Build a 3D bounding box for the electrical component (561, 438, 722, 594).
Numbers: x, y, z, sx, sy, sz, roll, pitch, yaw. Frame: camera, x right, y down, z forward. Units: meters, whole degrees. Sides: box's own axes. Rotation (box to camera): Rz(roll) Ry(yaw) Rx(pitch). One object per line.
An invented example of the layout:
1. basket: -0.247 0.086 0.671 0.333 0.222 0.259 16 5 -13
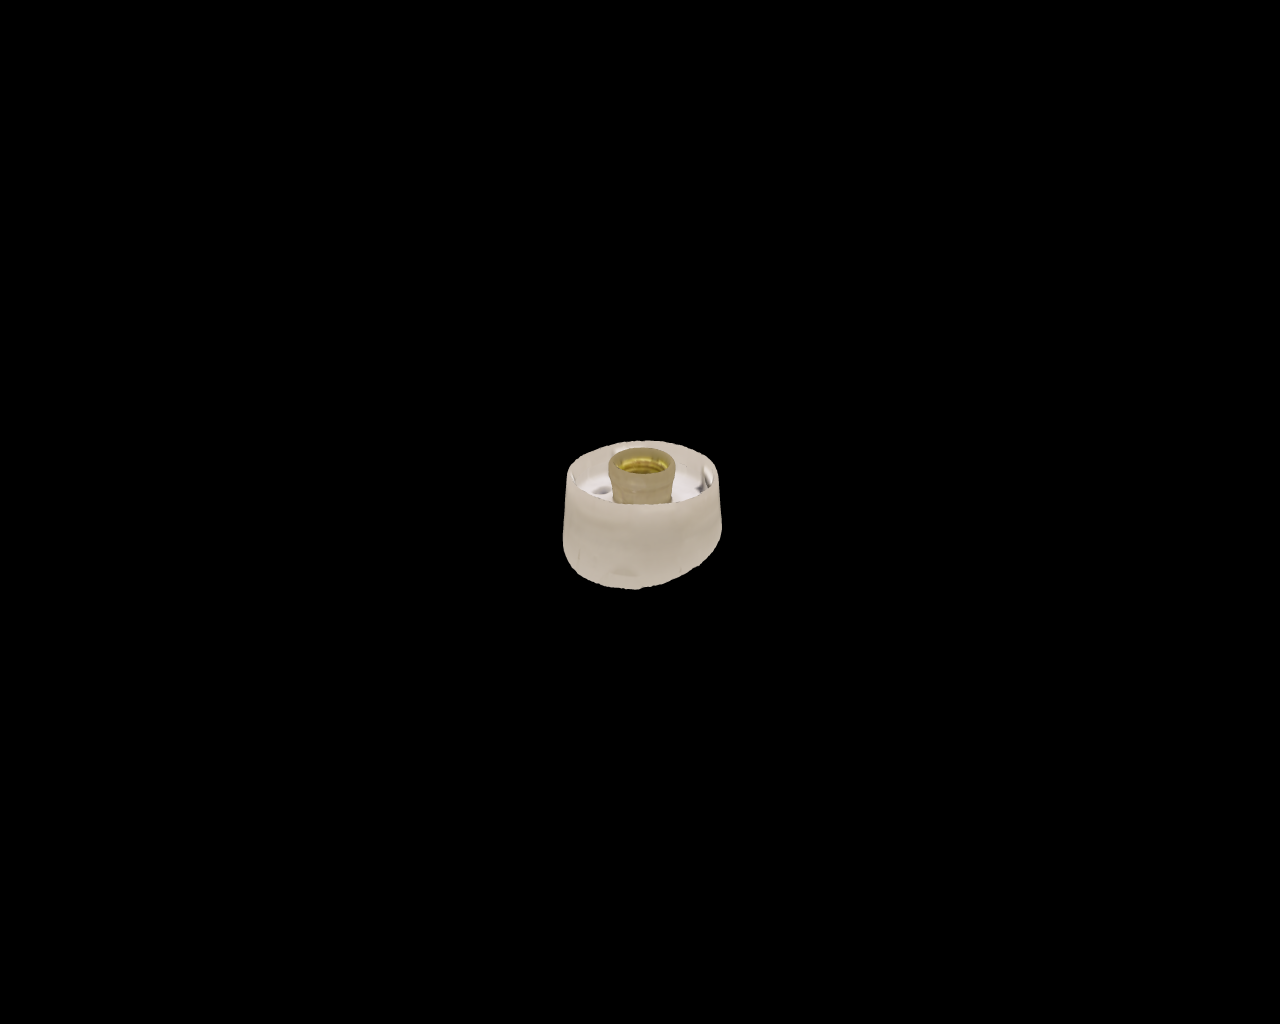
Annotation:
1. electrical component: 0.001 -0.003 0.650 0.099 0.064 0.099 0 28 0
